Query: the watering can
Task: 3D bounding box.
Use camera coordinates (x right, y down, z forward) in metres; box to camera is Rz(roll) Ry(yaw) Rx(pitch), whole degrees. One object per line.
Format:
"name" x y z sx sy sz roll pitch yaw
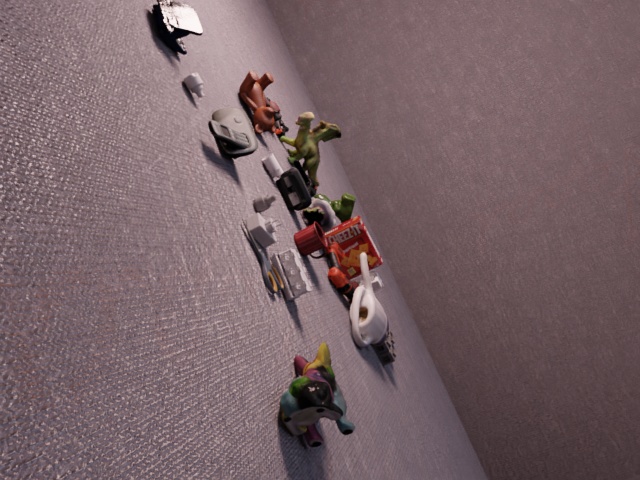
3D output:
"watering can" 0.177 0.237 1.874 0.220 0.103 0.356 53 37 -44

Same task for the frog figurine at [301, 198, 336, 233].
"frog figurine" 0.006 -0.097 1.920 0.138 0.121 0.161 45 23 4

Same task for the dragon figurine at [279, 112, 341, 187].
"dragon figurine" -0.014 -0.388 2.150 0.404 0.241 0.125 44 18 -53
